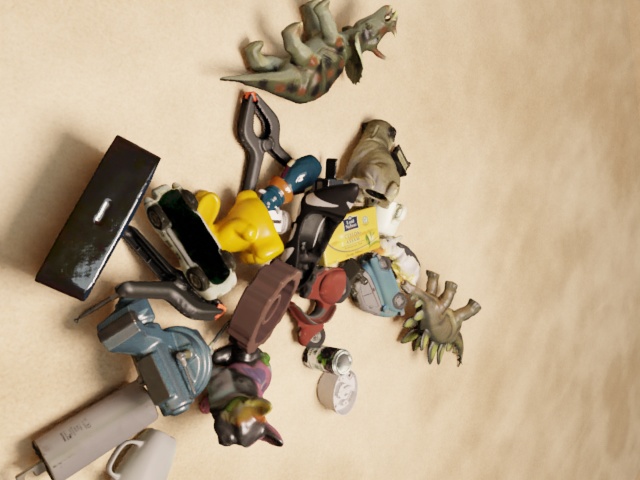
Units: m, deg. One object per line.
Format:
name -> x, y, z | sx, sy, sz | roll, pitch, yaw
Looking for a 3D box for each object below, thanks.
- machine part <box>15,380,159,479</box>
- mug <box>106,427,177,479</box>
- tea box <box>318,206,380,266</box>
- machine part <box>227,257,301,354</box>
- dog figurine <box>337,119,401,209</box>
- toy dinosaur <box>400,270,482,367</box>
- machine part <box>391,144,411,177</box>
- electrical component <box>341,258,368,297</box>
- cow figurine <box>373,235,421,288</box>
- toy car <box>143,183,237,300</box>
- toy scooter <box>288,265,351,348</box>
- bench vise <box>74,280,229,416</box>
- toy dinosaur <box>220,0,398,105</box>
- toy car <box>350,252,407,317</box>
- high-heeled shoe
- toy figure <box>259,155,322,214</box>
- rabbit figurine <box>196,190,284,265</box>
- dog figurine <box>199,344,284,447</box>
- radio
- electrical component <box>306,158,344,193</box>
machine part -> -0.344, 0.293, 0.832 | 0.243, 0.079, 0.079 | -27, 111, -36
mug -> -0.295, 0.363, 0.886 | 0.109, 0.081, 0.107 | 47, 52, -29
tea box -> 0.047, -0.012, 1.160 | 0.169, 0.068, 0.098 | -19, 107, -38
machine part -> -0.102, 0.118, 0.978 | 0.179, 0.056, 0.179 | -58, 168, -20
dog figurine -> 0.134, -0.179, 1.162 | 0.121, 0.173, 0.190 | 37, 76, -49
toy dinosaur -> 0.307, 0.213, 1.367 | 0.198, 0.105, 0.470 | -54, 135, -1
machine part -> 0.170, -0.158, 1.279 | 0.139, 0.039, 0.084 | -58, 135, -24
electrical component -> 0.064, 0.075, 1.184 | 0.063, 0.094, 0.021 | -49, 149, 15
cow figurine -> 0.187, 0.037, 1.287 | 0.167, 0.068, 0.098 | 54, 55, -34
toy car -> -0.206, 0.002, 0.863 | 0.073, 0.056, 0.201 | -36, 98, -35
toy scooter -> -0.017, 0.124, 1.112 | 0.135, 0.075, 0.184 | 35, 74, -34
bench vise -> -0.246, 0.168, 0.868 | 0.129, 0.224, 0.240 | -44, 164, 7
toy dinosaur -> -0.016, -0.343, 1.053 | 0.405, 0.131, 0.192 | -45, 120, -23
toy car -> 0.120, 0.112, 1.215 | 0.103, 0.109, 0.161 | -26, 102, -19
high-heeled shoe -> -0.002, -0.003, 1.013 | 0.086, 0.249, 0.145 | 9, 65, -30
toy figure -> -0.060, -0.104, 1.026 | 0.064, 0.057, 0.154 | 44, 66, 9
rabbit figurine -> -0.171, -0.009, 0.942 | 0.173, 0.122, 0.162 | -26, 108, -17
dog figurine -> -0.122, 0.271, 0.934 | 0.191, 0.219, 0.108 | -25, 113, -37
radio -> -0.320, -0.028, 0.785 | 0.073, 0.131, 0.229 | 29, 74, -17
electrical component -> 0.010, -0.111, 1.113 | 0.048, 0.075, 0.119 | -1, 101, -43
